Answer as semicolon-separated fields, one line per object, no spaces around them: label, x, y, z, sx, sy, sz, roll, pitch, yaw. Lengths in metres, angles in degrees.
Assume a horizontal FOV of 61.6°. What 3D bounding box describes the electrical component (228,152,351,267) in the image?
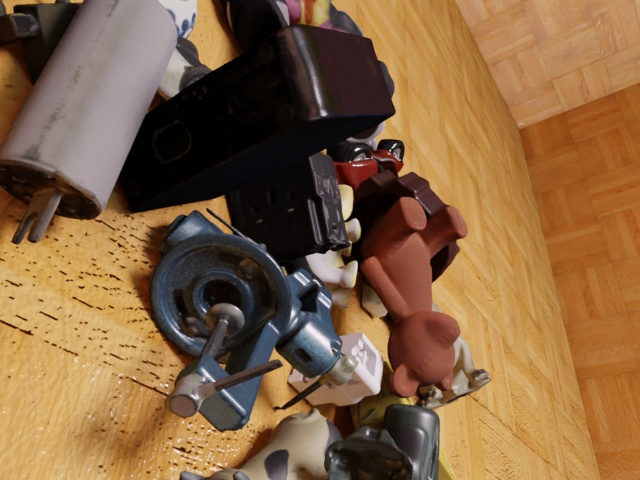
electrical component;-0.038;-0.041;0.587;0.058;0.115;0.134;7;66;-63

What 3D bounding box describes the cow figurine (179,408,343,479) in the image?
cow figurine;-0.041;0.216;0.458;0.195;0.086;0.127;-34;108;-58

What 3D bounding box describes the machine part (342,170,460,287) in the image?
machine part;0.105;-0.009;0.739;0.056;0.179;0.179;-31;101;-47

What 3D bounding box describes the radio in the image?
radio;-0.064;-0.094;0.460;0.131;0.230;0.073;-20;89;-57

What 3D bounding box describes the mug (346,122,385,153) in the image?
mug;0.080;-0.196;0.922;0.109;0.081;0.107;65;20;-3

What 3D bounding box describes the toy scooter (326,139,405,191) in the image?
toy scooter;0.072;-0.088;0.842;0.184;0.075;0.135;-14;113;-47

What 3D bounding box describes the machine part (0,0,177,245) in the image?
machine part;-0.169;-0.105;0.401;0.079;0.079;0.243;38;55;-44

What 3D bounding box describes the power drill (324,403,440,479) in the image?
power drill;0.064;0.260;0.484;0.207;0.086;0.232;45;51;-53

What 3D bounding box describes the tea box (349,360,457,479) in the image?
tea box;0.103;0.248;0.668;0.169;0.068;0.098;57;6;-23

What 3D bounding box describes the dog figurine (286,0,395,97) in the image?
dog figurine;0.015;-0.284;0.775;0.192;0.108;0.219;63;11;27

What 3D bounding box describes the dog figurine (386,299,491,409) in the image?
dog figurine;0.175;0.162;0.863;0.172;0.121;0.191;86;-17;-60

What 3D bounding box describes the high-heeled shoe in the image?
high-heeled shoe;-0.076;-0.236;0.647;0.249;0.086;0.145;46;31;2

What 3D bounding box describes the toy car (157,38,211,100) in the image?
toy car;-0.106;-0.149;0.584;0.201;0.056;0.074;26;24;-53

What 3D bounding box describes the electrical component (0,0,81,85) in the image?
electrical component;-0.217;-0.165;0.435;0.102;0.045;0.078;-55;149;-53

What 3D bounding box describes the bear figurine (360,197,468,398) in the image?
bear figurine;0.116;0.068;0.610;0.120;0.132;0.196;9;53;-37

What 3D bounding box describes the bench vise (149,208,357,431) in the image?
bench vise;-0.060;0.080;0.450;0.223;0.129;0.241;54;15;-13

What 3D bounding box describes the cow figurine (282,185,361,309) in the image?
cow figurine;-0.002;-0.002;0.668;0.068;0.098;0.167;101;-6;-51
